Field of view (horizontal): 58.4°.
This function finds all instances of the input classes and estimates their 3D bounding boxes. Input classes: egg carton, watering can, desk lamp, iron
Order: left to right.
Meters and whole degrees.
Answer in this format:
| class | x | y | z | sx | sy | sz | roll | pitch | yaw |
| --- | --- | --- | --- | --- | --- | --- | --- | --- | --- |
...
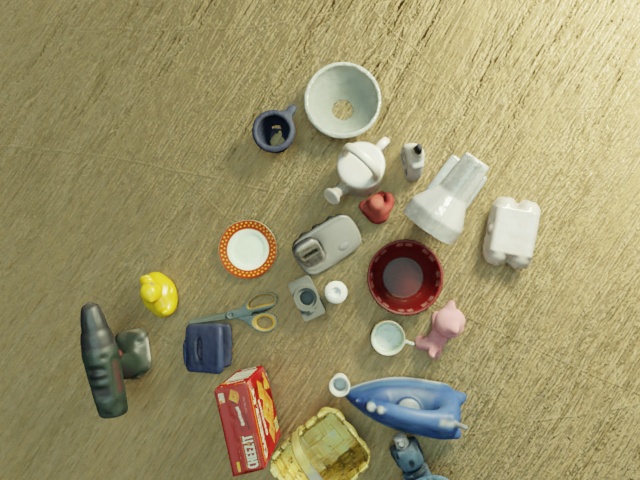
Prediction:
| class | x | y | z | sx | sy | sz | roll | pitch | yaw |
| --- | --- | --- | --- | --- | --- | --- | --- | --- | --- |
| watering can | 0.081 | -0.145 | 1.182 | 0.101 | 0.194 | 0.173 | 21 | 87 | 4 |
| iron | 0.174 | 0.349 | 1.173 | 0.258 | 0.141 | 0.119 | 8 | 87 | 3 |
| desk lamp | 0.261 | -0.090 | 1.161 | 0.118 | 0.213 | 0.203 | 35 | 88 | 4 |
| egg carton | 0.407 | -0.015 | 1.223 | 0.107 | 0.069 | 0.150 | 10 | 87 | 3 |

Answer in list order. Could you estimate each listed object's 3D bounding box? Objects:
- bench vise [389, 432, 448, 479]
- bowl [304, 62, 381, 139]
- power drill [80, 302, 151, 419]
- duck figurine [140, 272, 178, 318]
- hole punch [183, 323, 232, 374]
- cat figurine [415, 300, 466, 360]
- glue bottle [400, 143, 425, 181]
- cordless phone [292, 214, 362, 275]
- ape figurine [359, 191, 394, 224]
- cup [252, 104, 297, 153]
| class | x | y | z | sx | sy | sz | roll | pitch | yaw |
| --- | --- | --- | --- | --- | --- | --- | --- | --- | --- |
| bench vise | 0.193 | 0.495 | 1.124 | 0.121 | 0.220 | 0.207 | -44 | 86 | -1 |
| bowl | 0.049 | -0.297 | 1.252 | 0.167 | 0.075 | 0.167 | 0 | 86 | 2 |
| power drill | -0.419 | 0.237 | 1.170 | 0.075 | 0.208 | 0.230 | -10 | 86 | 2 |
| duck figurine | -0.356 | 0.119 | 1.237 | 0.077 | 0.086 | 0.104 | -26 | 86 | 1 |
| hole punch | -0.244 | 0.233 | 1.222 | 0.101 | 0.091 | 0.109 | -2 | 86 | 2 |
| cat figurine | 0.257 | 0.191 | 1.192 | 0.067 | 0.118 | 0.128 | 31 | 88 | 4 |
| glue bottle | 0.196 | -0.172 | 1.189 | 0.037 | 0.173 | 0.078 | -11 | 86 | 2 |
| cordless phone | 0.011 | 0.004 | 1.179 | 0.147 | 0.185 | 0.094 | -36 | 85 | 0 |
| ape figurine | 0.122 | -0.074 | 1.227 | 0.077 | 0.092 | 0.076 | 1 | 86 | 3 |
| cup | -0.088 | -0.238 | 1.244 | 0.091 | 0.095 | 0.118 | 38 | 89 | 4 |
